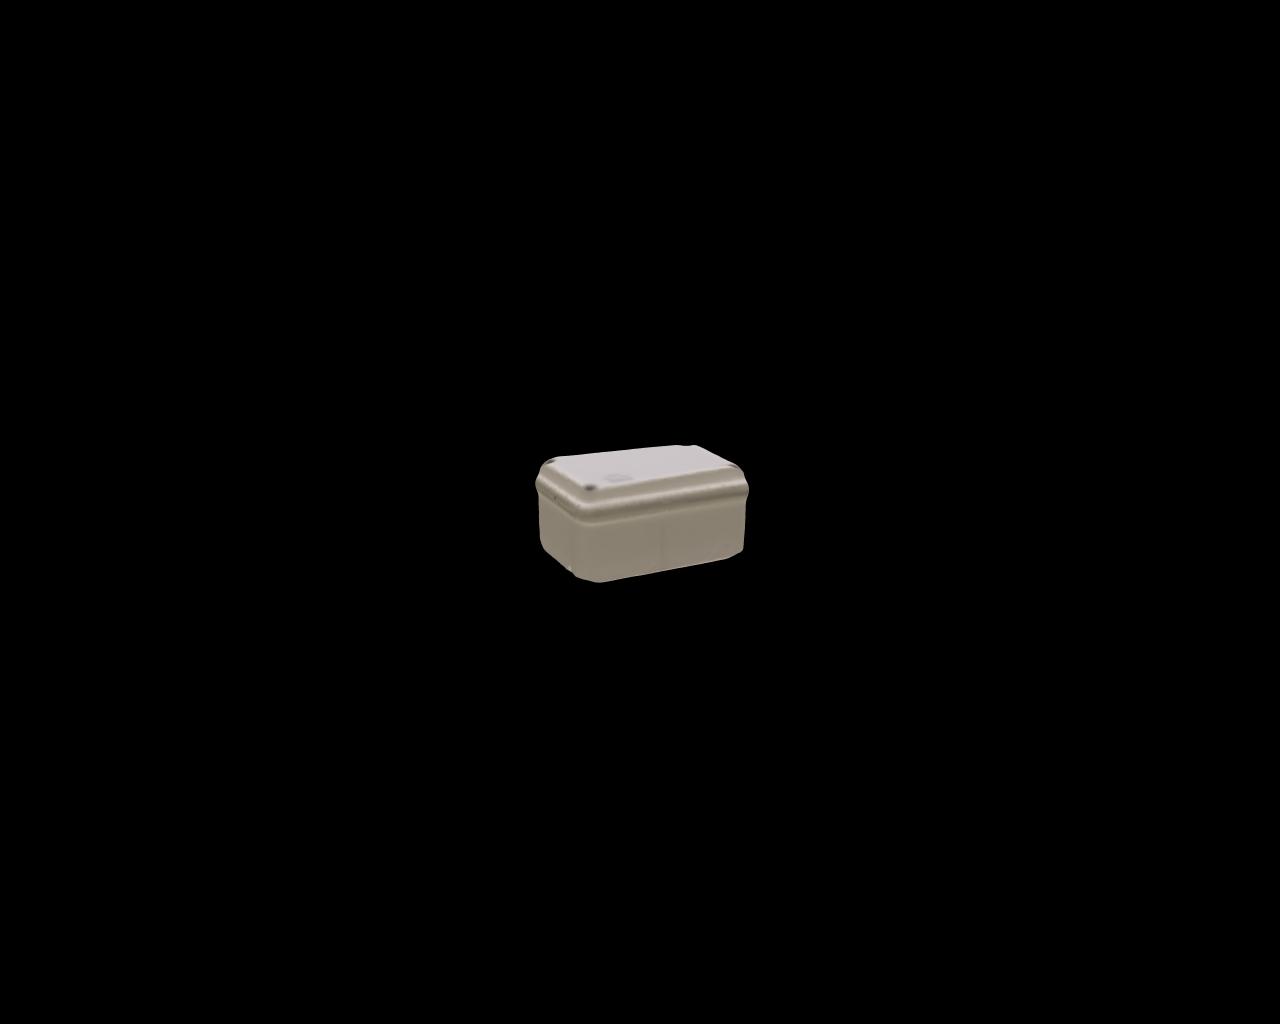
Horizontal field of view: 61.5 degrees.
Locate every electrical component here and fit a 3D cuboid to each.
[{"bbox_3d":[0.001,-0.003,0.650,0.113,0.057,0.078,-8,20,-24],"label":"electrical component"}]
